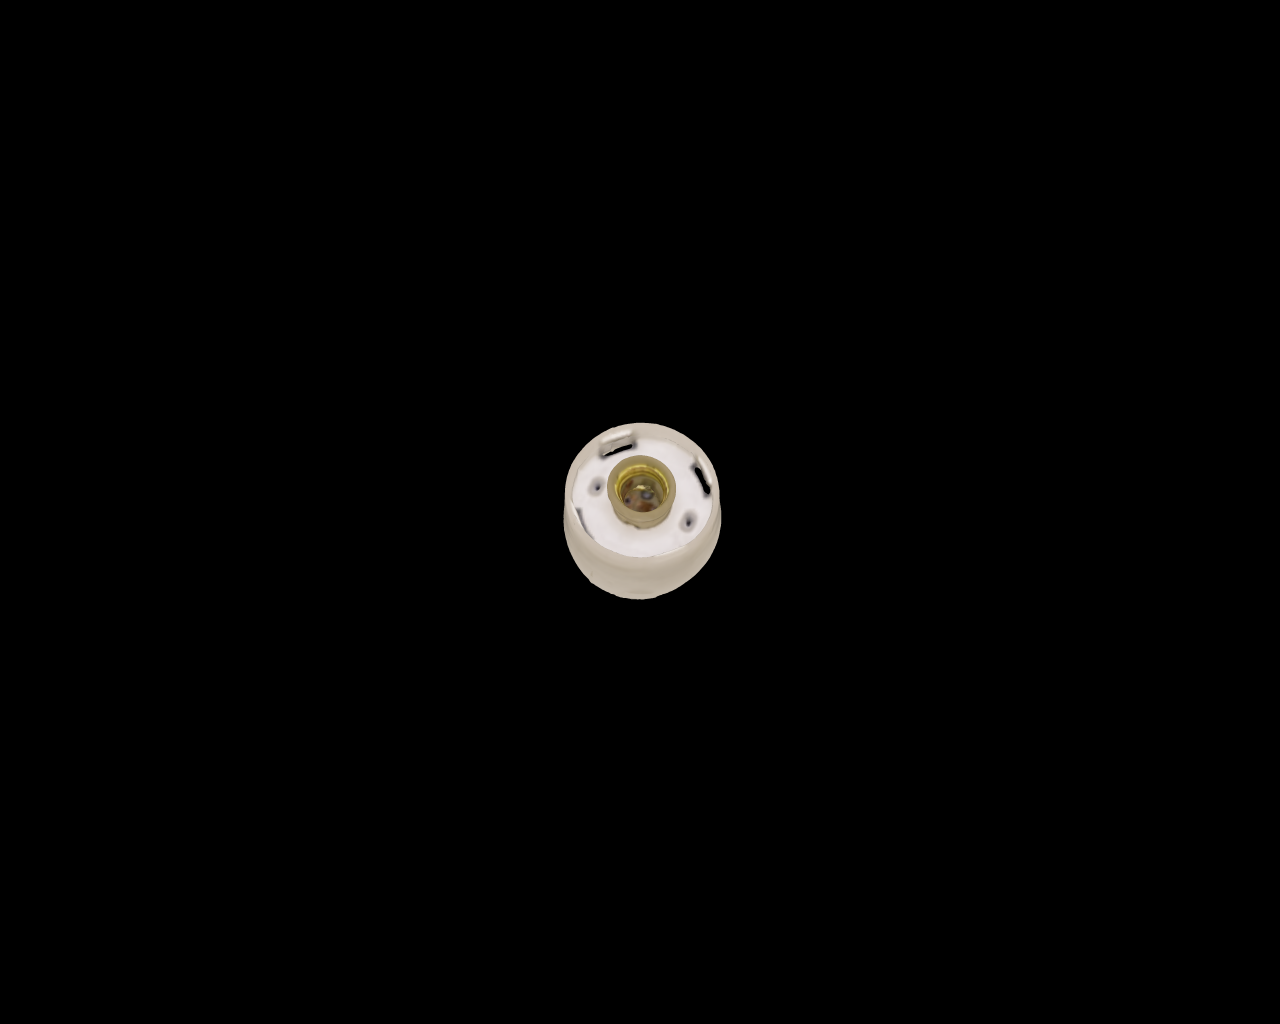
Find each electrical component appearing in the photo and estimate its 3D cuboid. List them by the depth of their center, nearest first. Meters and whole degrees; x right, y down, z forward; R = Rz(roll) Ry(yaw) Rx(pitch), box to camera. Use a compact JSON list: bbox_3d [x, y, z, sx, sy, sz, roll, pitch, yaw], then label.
[{"bbox_3d":[0.001,-0.003,0.650,0.099,0.099,0.064,0,-24,0],"label":"electrical component"}]
